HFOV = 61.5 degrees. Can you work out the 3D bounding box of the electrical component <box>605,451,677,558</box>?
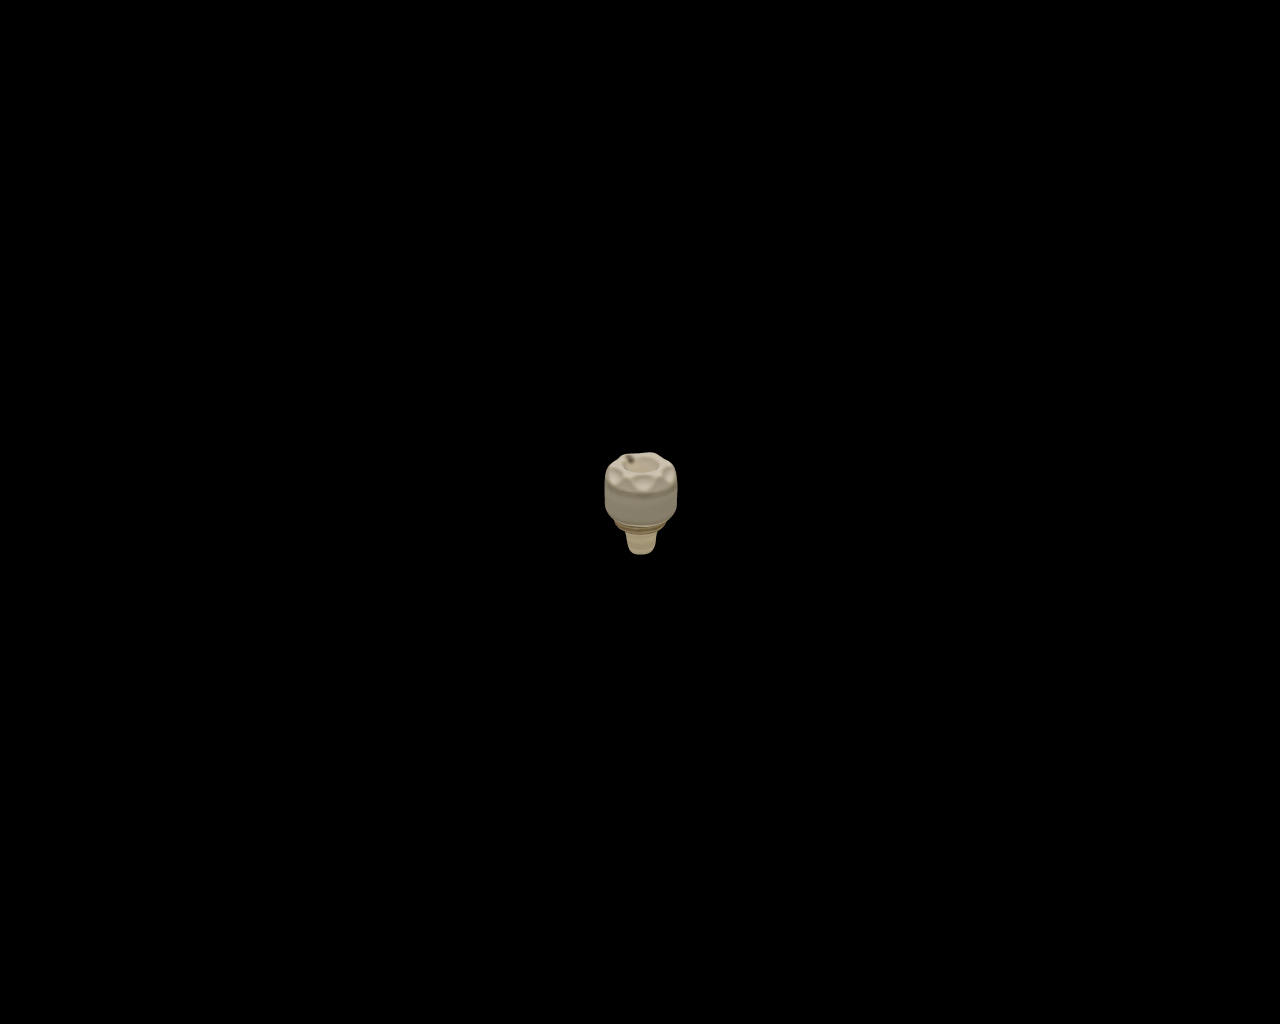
[{"bbox_3d":[0.001,-0.003,0.650,0.043,0.062,0.043,0,28,0],"label":"electrical component"}]
